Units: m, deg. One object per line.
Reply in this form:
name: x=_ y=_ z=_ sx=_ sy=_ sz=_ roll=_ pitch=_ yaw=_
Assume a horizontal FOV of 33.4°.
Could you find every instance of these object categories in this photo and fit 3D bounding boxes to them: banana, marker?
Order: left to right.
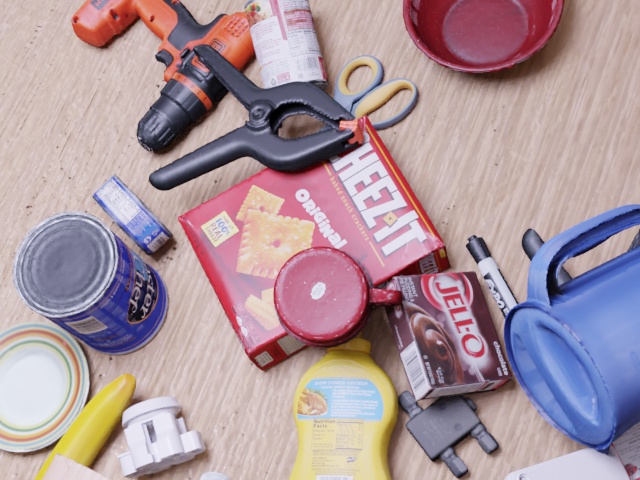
banana: x=-0.235 y=0.214 z=1.012 sx=0.037 sy=0.070 sz=0.197 roll=38 pitch=71 yaw=-22
marker: x=0.170 y=0.047 z=1.007 sx=0.020 sy=0.020 sz=0.121 roll=-26 pitch=67 yaw=2

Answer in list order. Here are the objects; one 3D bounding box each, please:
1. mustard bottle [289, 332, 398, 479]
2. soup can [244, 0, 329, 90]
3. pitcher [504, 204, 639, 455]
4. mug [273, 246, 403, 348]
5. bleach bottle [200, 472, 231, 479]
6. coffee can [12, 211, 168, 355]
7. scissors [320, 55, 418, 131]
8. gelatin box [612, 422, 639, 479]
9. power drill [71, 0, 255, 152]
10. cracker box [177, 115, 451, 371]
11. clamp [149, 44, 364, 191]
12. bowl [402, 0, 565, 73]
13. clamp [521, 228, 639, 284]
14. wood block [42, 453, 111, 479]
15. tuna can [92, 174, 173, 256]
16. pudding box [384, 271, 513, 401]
mustard bottle: x=0.022 y=0.166 z=0.974 sx=0.096 sy=0.058 sz=0.191 roll=-2 pitch=70 yaw=16
soup can: x=-0.034 y=-0.200 z=1.103 sx=0.068 sy=0.068 sz=0.102 roll=-14 pitch=86 yaw=7
pitcher: x=0.282 y=0.052 z=0.890 sx=0.242 sy=0.149 sz=0.145 roll=-27 pitch=61 yaw=-19
mug: x=0.014 y=0.050 z=0.936 sx=0.117 sy=0.081 sz=0.093 roll=4 pitch=85 yaw=3
bleach bottle: x=-0.128 y=0.318 z=0.921 sx=0.102 sy=0.068 sz=0.250 roll=6 pitch=52 yaw=9
coffee can: x=-0.217 y=0.045 z=1.027 sx=0.103 sy=0.140 sz=0.103 roll=-4 pitch=69 yaw=11
scissors: x=0.004 y=-0.124 z=1.109 sx=0.202 sy=0.016 sz=0.096 roll=-27 pitch=65 yaw=2
gelatin box: x=0.290 y=0.179 z=0.927 sx=0.073 sy=0.030 sz=0.089 roll=-24 pitch=67 yaw=1
power drill: x=-0.179 y=-0.204 z=1.157 sx=0.188 sy=0.057 sz=0.184 roll=37 pitch=77 yaw=18
cracker box: x=-0.007 y=0.001 z=1.034 sx=0.213 sy=0.072 sz=0.164 roll=-29 pitch=67 yaw=0
clamp: x=-0.058 y=-0.124 z=1.046 sx=0.210 sy=0.036 sz=0.164 roll=1 pitch=68 yaw=18
bowl: x=0.167 y=-0.231 z=1.091 sx=0.162 sy=0.055 sz=0.162 roll=-4 pitch=69 yaw=11
clamp: x=0.260 y=0.061 z=0.973 sx=0.120 sy=0.039 sz=0.171 roll=-12 pitch=75 yaw=5
wood block: x=-0.216 y=0.291 z=0.867 sx=0.091 sy=0.090 sz=0.206 roll=23 pitch=72 yaw=14
tuna can: x=-0.189 y=-0.025 z=1.076 sx=0.033 sy=0.086 sz=0.086 roll=-44 pitch=68 yaw=-5
pudding box: x=0.114 y=0.086 z=0.972 sx=0.089 sy=0.039 sz=0.113 roll=-4 pitch=65 yaw=-26
